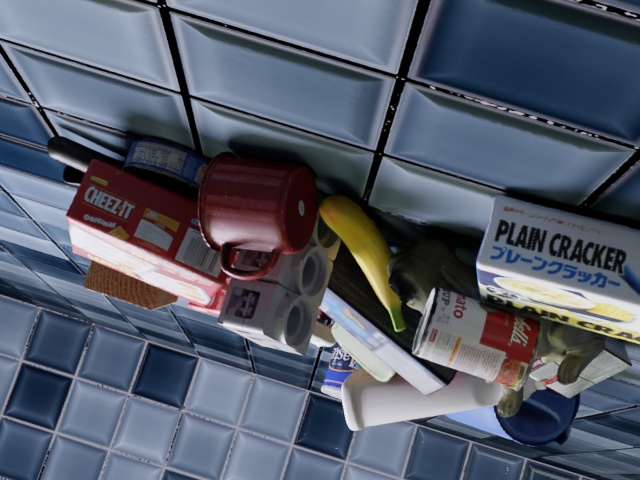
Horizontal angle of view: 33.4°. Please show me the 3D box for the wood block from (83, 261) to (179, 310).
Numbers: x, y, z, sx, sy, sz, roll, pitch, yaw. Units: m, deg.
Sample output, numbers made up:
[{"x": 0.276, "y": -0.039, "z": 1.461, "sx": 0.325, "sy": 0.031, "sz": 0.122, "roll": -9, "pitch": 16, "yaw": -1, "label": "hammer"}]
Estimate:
[{"x": -0.226, "y": 0.030, "z": 1.365, "sx": 0.091, "sy": 0.090, "sz": 0.206, "roll": 17, "pitch": 179, "yaw": 1, "label": "wood block"}]

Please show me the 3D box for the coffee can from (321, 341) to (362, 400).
[{"x": 0.070, "y": 0.156, "z": 1.474, "sx": 0.103, "sy": 0.140, "sz": 0.103, "roll": 17, "pitch": 167, "yaw": 4, "label": "coffee can"}]

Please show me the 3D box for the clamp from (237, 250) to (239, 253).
[{"x": -0.178, "y": -0.024, "z": 1.276, "sx": 0.210, "sy": 0.036, "sz": 0.164, "roll": 13, "pitch": 170, "yaw": 32, "label": "clamp"}]

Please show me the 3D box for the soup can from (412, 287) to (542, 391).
[{"x": 0.143, "y": 0.090, "z": 0.977, "sx": 0.102, "sy": 0.068, "sz": 0.068, "roll": 19, "pitch": 167, "yaw": 2, "label": "soup can"}]

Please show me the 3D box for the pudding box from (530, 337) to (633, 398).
[{"x": 0.294, "y": 0.136, "z": 1.233, "sx": 0.090, "sy": 0.039, "sz": 0.113, "roll": -35, "pitch": 141, "yaw": 25, "label": "pudding box"}]

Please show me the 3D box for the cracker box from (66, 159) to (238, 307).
[{"x": -0.173, "y": -0.001, "z": 1.110, "sx": 0.164, "sy": 0.072, "sz": 0.214, "roll": 24, "pitch": 167, "yaw": -6, "label": "cracker box"}]

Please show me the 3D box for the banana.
[{"x": 0.046, "y": 0.008, "z": 1.048, "sx": 0.037, "sy": 0.070, "sz": 0.197, "roll": -28, "pitch": 132, "yaw": 8, "label": "banana"}]

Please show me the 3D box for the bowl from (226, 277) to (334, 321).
[{"x": -0.036, "y": 0.053, "z": 1.370, "sx": 0.162, "sy": 0.055, "sz": 0.162, "roll": 17, "pitch": 167, "yaw": 4, "label": "bowl"}]

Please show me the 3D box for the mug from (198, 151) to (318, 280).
[{"x": -0.056, "y": -0.020, "z": 0.966, "sx": 0.082, "sy": 0.117, "sz": 0.093, "roll": 7, "pitch": 163, "yaw": 23, "label": "mug"}]

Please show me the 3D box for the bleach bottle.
[{"x": 0.160, "y": 0.184, "z": 1.326, "sx": 0.251, "sy": 0.068, "sz": 0.102, "roll": -9, "pitch": -175, "yaw": 18, "label": "bleach bottle"}]

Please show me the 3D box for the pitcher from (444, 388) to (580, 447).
[{"x": 0.248, "y": 0.208, "z": 1.529, "sx": 0.144, "sy": 0.149, "sz": 0.243, "roll": 5, "pitch": 174, "yaw": -18, "label": "pitcher"}]

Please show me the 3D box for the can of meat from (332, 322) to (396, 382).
[{"x": 0.076, "y": 0.113, "z": 1.320, "sx": 0.102, "sy": 0.083, "sz": 0.058, "roll": 42, "pitch": 144, "yaw": 9, "label": "can of meat"}]

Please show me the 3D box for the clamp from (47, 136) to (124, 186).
[{"x": -0.209, "y": -0.068, "z": 1.136, "sx": 0.171, "sy": 0.039, "sz": 0.120, "roll": 13, "pitch": 172, "yaw": 7, "label": "clamp"}]

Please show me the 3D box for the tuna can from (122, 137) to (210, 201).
[{"x": -0.150, "y": -0.070, "z": 1.054, "sx": 0.086, "sy": 0.033, "sz": 0.086, "roll": 16, "pitch": 167, "yaw": 4, "label": "tuna can"}]

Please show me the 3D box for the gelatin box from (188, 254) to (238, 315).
[{"x": -0.133, "y": 0.057, "z": 1.442, "sx": 0.073, "sy": 0.089, "sz": 0.030, "roll": 8, "pitch": 164, "yaw": 38, "label": "gelatin box"}]
